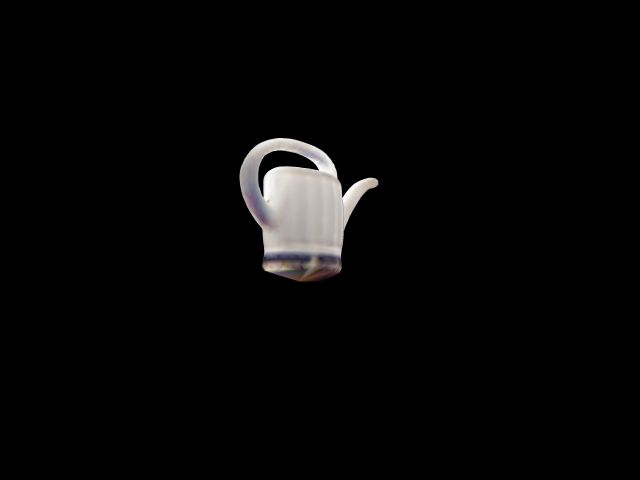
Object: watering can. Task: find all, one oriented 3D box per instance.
[{"bbox_3d":[0.003,-0.043,0.850,0.103,0.226,0.347,-8,-11,39],"label":"watering can"}]
